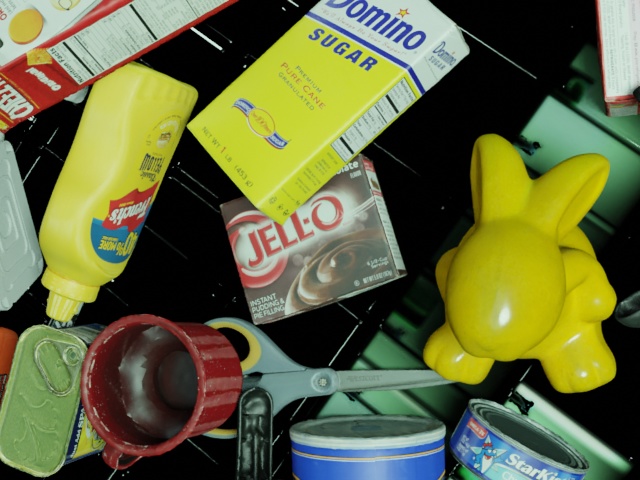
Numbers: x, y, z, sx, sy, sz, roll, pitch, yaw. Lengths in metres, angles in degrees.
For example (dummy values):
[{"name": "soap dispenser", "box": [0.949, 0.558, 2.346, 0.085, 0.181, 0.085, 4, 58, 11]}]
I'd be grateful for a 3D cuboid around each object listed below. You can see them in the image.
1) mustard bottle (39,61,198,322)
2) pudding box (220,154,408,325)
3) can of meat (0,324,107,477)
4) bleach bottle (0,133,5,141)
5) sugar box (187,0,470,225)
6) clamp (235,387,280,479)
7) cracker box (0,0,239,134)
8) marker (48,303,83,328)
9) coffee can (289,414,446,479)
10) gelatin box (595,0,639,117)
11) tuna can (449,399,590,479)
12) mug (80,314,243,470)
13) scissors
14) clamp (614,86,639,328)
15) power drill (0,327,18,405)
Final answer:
[{"name": "mustard bottle", "box": [-0.153, -0.032, 0.761, 0.058, 0.096, 0.192, 24, 95, 14]}, {"name": "pudding box", "box": [-0.005, 0.001, 0.748, 0.114, 0.039, 0.090, -19, 82, 14]}, {"name": "can of meat", "box": [-0.181, 0.111, 0.773, 0.057, 0.083, 0.102, 16, 93, 16]}, {"name": "bleach bottle", "box": [-0.232, -0.187, 0.806, 0.103, 0.068, 0.251, 10, 94, 17]}, {"name": "sugar box", "box": [0.004, -0.103, 0.722, 0.176, 0.048, 0.093, -44, 61, 4]}, {"name": "clamp", "box": [-0.046, 0.191, 0.734, 0.039, 0.120, 0.172, 8, 121, -10]}, {"name": "cracker box", "box": [-0.158, -0.193, 0.705, 0.214, 0.072, 0.164, -29, 66, 4]}, {"name": "marker", "box": [-0.199, 0.069, 0.813, 0.020, 0.020, 0.121, 28, 96, 15]}, {"name": "coffee can", "box": [0.033, 0.191, 0.700, 0.103, 0.102, 0.140, -2, 89, 16]}, {"name": "gelatin box", "box": [0.190, -0.127, 0.676, 0.030, 0.073, 0.089, -5, 88, 15]}, {"name": "tuna can", "box": [0.127, 0.138, 0.683, 0.086, 0.086, 0.034, 29, 98, 15]}, {"name": "mug", "box": [-0.110, 0.108, 0.737, 0.093, 0.081, 0.117, 31, 97, 18]}, {"name": "scissors", "box": [-0.009, 0.084, 0.760, 0.202, 0.016, 0.096, -20, 84, 15]}, {"name": "clamp", "box": [0.282, -0.010, 0.652, 0.210, 0.036, 0.165, 6, 119, 3]}, {"name": "power drill", "box": [-0.332, 0.085, 0.833, 0.188, 0.057, 0.184, 12, 93, 18]}]
